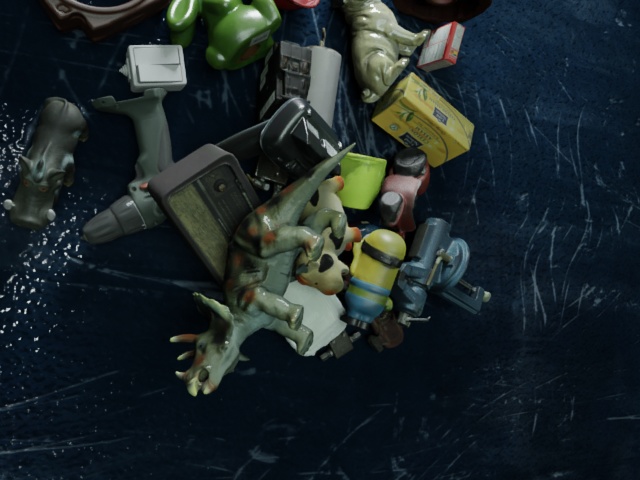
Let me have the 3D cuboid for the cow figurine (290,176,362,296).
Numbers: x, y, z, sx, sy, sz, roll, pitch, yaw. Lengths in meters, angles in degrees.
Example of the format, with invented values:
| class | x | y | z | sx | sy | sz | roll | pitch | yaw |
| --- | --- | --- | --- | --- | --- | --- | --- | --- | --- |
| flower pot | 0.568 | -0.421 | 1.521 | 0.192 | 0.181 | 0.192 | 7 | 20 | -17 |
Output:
| class | x | y | z | sx | sy | sz | roll | pitch | yaw |
| --- | --- | --- | --- | --- | --- | --- | --- | --- | --- |
| cow figurine | -0.002 | -0.003 | 0.899 | 0.127 | 0.085 | 0.195 | -10 | 77 | -20 |

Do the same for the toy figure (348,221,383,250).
| class | x | y | z | sx | sy | sz | roll | pitch | yaw |
| --- | --- | --- | --- | --- | --- | --- | --- | --- | --- |
| toy figure | 0.055 | -0.006 | 0.993 | 0.154 | 0.064 | 0.057 | 9 | 129 | -19 |

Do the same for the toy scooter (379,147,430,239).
| class | x | y | z | sx | sy | sz | roll | pitch | yaw |
| --- | --- | --- | --- | --- | --- | --- | --- | --- | --- |
| toy scooter | 0.158 | -0.075 | 1.009 | 0.184 | 0.075 | 0.135 | -62 | 150 | -33 |

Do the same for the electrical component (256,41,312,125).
| class | x | y | z | sx | sy | sz | roll | pitch | yaw |
| --- | --- | --- | --- | --- | --- | --- | --- | --- | --- |
| electrical component | -0.061 | -0.256 | 0.884 | 0.058 | 0.115 | 0.134 | 10 | 70 | -26 |

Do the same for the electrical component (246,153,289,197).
| class | x | y | z | sx | sy | sz | roll | pitch | yaw |
| --- | --- | --- | --- | --- | --- | --- | --- | --- | --- |
| electrical component | -0.087 | -0.125 | 0.930 | 0.078 | 0.045 | 0.102 | 23 | 85 | -21 |

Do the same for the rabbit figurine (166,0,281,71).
| class | x | y | z | sx | sy | sz | roll | pitch | yaw |
| --- | --- | --- | --- | --- | --- | --- | --- | --- | --- |
| rabbit figurine | -0.169 | -0.358 | 0.858 | 0.159 | 0.121 | 0.170 | -35 | 88 | -11 |

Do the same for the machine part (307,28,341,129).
| class | x | y | z | sx | sy | sz | roll | pitch | yaw |
| --- | --- | --- | --- | --- | --- | --- | --- | --- | --- |
| machine part | -0.011 | -0.242 | 0.937 | 0.079 | 0.079 | 0.243 | 7 | 90 | -23 |

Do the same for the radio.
| class | x | y | z | sx | sy | sz | roll | pitch | yaw |
| --- | --- | --- | --- | --- | --- | --- | --- | --- | --- |
| radio | -0.155 | -0.029 | 0.851 | 0.131 | 0.073 | 0.229 | -40 | 132 | -15 |

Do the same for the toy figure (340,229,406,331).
| class | x | y | z | sx | sy | sz | roll | pitch | yaw |
| --- | --- | --- | --- | --- | --- | --- | --- | --- | --- |
| toy figure | 0.096 | 0.070 | 0.940 | 0.082 | 0.089 | 0.180 | 24 | 83 | -38 |

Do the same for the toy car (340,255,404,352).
| class | x | y | z | sx | sy | sz | roll | pitch | yaw |
| --- | --- | --- | --- | --- | --- | --- | --- | --- | --- |
| toy car | 0.102 | 0.122 | 1.027 | 0.089 | 0.053 | 0.202 | -34 | 107 | -15 |

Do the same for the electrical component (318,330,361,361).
| class | x | y | z | sx | sy | sz | roll | pitch | yaw |
| --- | --- | --- | --- | --- | --- | --- | --- | --- | --- |
| electrical component | 0.032 | 0.187 | 1.017 | 0.094 | 0.021 | 0.063 | -30 | 105 | -17 |

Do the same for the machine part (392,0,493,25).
| class | x | y | z | sx | sy | sz | roll | pitch | yaw |
| --- | --- | --- | --- | --- | --- | --- | --- | --- | --- |
| machine part | 0.222 | -0.453 | 0.971 | 0.179 | 0.179 | 0.056 | 10 | 88 | -24 |

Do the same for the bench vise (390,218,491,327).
| class | x | y | z | sx | sy | sz | roll | pitch | yaw |
| --- | --- | --- | --- | --- | --- | --- | --- | --- | --- |
| bench vise | 0.236 | 0.085 | 1.032 | 0.240 | 0.129 | 0.223 | 30 | 62 | -25 |

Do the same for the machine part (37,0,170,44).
| class | x | y | z | sx | sy | sz | roll | pitch | yaw |
| --- | --- | --- | --- | --- | --- | --- | --- | --- | --- |
| machine part | -0.329 | -0.412 | 0.783 | 0.201 | 0.087 | 0.201 | -35 | 105 | -17 |

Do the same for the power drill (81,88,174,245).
| class | x | y | z | sx | sy | sz | roll | pitch | yaw |
| --- | --- | --- | --- | --- | --- | --- | --- | --- | --- |
| power drill | -0.281 | -0.121 | 0.830 | 0.232 | 0.086 | 0.207 | -21 | 98 | -22 |

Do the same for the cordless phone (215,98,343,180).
| class | x | y | z | sx | sy | sz | roll | pitch | yaw |
| --- | --- | --- | --- | --- | --- | --- | --- | --- | --- |
| cordless phone | -0.069 | -0.136 | 0.864 | 0.146 | 0.184 | 0.089 | 37 | 44 | -53 |

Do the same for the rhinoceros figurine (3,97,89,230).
| class | x | y | z | sx | sy | sz | roll | pitch | yaw |
| --- | --- | --- | --- | --- | --- | --- | --- | --- | --- |
| rhinoceros figurine | -0.387 | -0.107 | 0.769 | 0.073 | 0.112 | 0.190 | 20 | 78 | -26 |

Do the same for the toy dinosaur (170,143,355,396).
| class | x | y | z | sx | sy | sz | roll | pitch | yaw |
| --- | --- | --- | --- | --- | --- | --- | --- | --- | --- |
| toy dinosaur | -0.082 | 0.034 | 0.799 | 0.192 | 0.131 | 0.404 | 15 | 79 | 18 |

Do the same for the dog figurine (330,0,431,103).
| class | x | y | z | sx | sy | sz | roll | pitch | yaw |
| --- | --- | --- | --- | --- | --- | --- | --- | --- | --- |
| dog figurine | 0.073 | -0.364 | 0.963 | 0.190 | 0.121 | 0.172 | 35 | 76 | -7 |

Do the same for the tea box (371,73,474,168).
| class | x | y | z | sx | sy | sz | roll | pitch | yaw |
| --- | --- | --- | --- | --- | --- | --- | --- | --- | --- |
| tea box | 0.194 | -0.220 | 1.007 | 0.169 | 0.098 | 0.068 | 31 | 60 | -21 |
